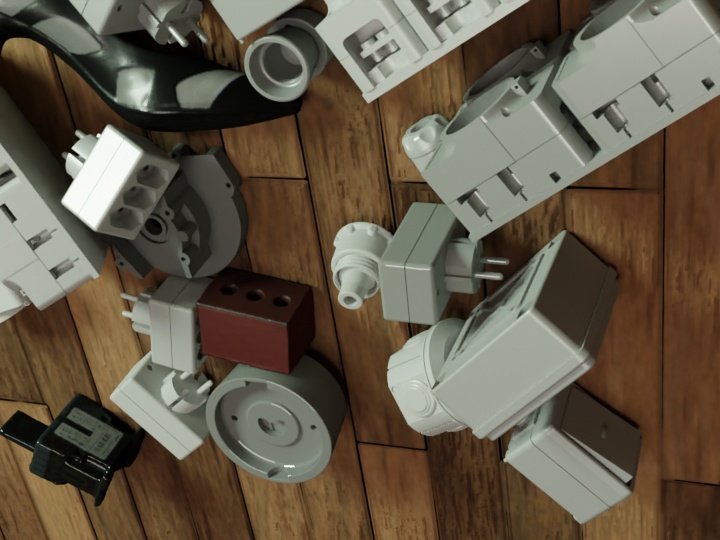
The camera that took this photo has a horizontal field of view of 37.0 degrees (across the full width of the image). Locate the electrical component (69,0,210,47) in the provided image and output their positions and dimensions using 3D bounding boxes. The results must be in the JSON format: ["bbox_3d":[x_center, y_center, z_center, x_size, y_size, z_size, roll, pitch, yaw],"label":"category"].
[{"bbox_3d":[-0.125,-0.169,0.680,0.075,0.083,0.047,50,129,13],"label":"electrical component"}]

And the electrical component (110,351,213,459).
[{"bbox_3d":[-0.153,0.105,0.913,0.083,0.047,0.076,44,127,-10],"label":"electrical component"}]

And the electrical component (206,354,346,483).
[{"bbox_3d":[-0.063,0.112,0.873,0.108,0.060,0.108,11,126,15],"label":"electrical component"}]

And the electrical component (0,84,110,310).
[{"bbox_3d":[-0.267,-0.069,0.794,0.060,0.105,0.186,-32,109,3],"label":"electrical component"}]

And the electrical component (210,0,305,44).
[{"bbox_3d":[-0.057,-0.190,0.664,0.096,0.061,0.061,-23,111,33],"label":"electrical component"}]

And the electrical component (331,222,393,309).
[{"bbox_3d":[0.000,0.000,0.767,0.048,0.062,0.048,9,137,9],"label":"electrical component"}]

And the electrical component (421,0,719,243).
[{"bbox_3d":[0.128,-0.106,0.617,0.186,0.105,0.060,-32,106,35],"label":"electrical component"}]

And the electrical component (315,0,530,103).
[{"bbox_3d":[0.055,-0.172,0.613,0.150,0.089,0.061,-28,109,34],"label":"electrical component"}]

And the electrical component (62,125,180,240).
[{"bbox_3d":[-0.181,-0.071,0.761,0.077,0.047,0.065,37,99,23],"label":"electrical component"}]

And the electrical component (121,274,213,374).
[{"bbox_3d":[-0.159,0.037,0.869,0.077,0.047,0.065,15,127,13],"label":"electrical component"}]

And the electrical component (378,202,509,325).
[{"bbox_3d":[0.062,-0.004,0.728,0.076,0.083,0.047,6,124,19],"label":"electrical component"}]

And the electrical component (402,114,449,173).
[{"bbox_3d":[0.056,-0.071,0.716,0.035,0.035,0.061,-23,114,33],"label":"electrical component"}]

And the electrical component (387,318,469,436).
[{"bbox_3d":[0.064,0.079,0.788,0.051,0.080,0.080,-28,109,40],"label":"electrical component"}]

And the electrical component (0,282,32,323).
[{"bbox_3d":[-0.315,0.011,0.914,0.089,0.050,0.055,-15,115,30],"label":"electrical component"}]

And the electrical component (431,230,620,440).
[{"bbox_3d":[0.112,0.044,0.724,0.056,0.108,0.108,41,128,-4],"label":"electrical component"}]

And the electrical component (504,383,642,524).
[{"bbox_3d":[0.155,0.127,0.792,0.096,0.061,0.061,40,128,-7],"label":"electrical component"}]

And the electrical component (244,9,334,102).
[{"bbox_3d":[-0.044,-0.140,0.697,0.045,0.055,0.045,11,126,15],"label":"electrical component"}]
